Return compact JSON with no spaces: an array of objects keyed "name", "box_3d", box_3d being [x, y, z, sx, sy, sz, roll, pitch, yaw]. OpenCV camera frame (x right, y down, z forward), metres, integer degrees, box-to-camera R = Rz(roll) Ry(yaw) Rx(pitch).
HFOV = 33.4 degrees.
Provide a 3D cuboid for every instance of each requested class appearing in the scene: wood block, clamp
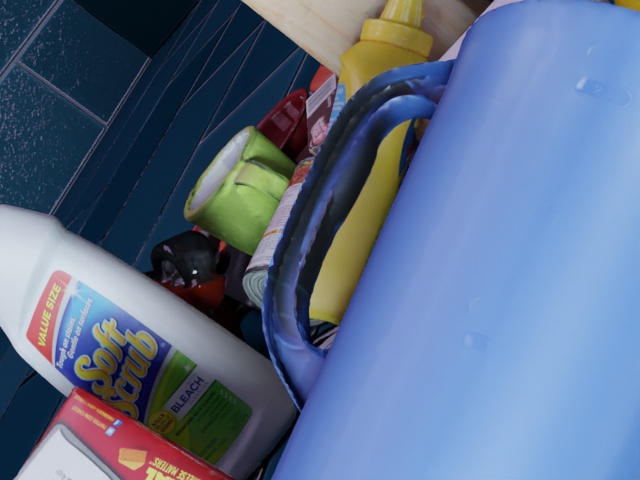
[{"name":"wood block","box_3d":[0.037,-0.156,0.704,0.090,0.206,0.091,-46,18,23]},{"name":"clamp","box_3d":[-0.082,0.058,0.899,0.120,0.039,0.171,-46,19,15]}]

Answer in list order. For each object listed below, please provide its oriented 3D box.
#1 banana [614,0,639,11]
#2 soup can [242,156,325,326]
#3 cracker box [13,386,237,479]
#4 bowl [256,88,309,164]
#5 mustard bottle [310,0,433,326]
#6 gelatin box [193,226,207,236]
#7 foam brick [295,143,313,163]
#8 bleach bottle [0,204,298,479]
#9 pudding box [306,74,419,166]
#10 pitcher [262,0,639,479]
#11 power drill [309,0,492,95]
[{"name":"banana","box_3d":[0.194,-0.157,0.585,0.070,0.037,0.197,-21,33,28]},{"name":"soup can","box_3d":[-0.005,0.001,0.749,0.069,0.068,0.102,-30,30,54]},{"name":"cracker box","box_3d":[-0.103,0.199,0.492,0.164,0.072,0.213,23,74,32]},{"name":"bowl","box_3d":[-0.043,-0.061,0.991,0.162,0.055,0.162,-48,18,20]},{"name":"mustard bottle","box_3d":[0.026,-0.049,0.616,0.096,0.058,0.191,-54,-22,-86]},{"name":"gelatin box","box_3d":[-0.131,0.015,1.101,0.073,0.030,0.089,-54,4,-2]},{"name":"foam brick","box_3d":[0.022,-0.064,0.828,0.053,0.051,0.078,-54,17,0]},{"name":"bleach bottle","box_3d":[-0.138,0.063,0.668,0.103,0.250,0.068,-50,17,14]},{"name":"pudding box","box_3d":[0.036,-0.064,0.727,0.039,0.090,0.113,-46,18,19]},{"name":"pitcher","box_3d":[0.056,0.043,0.390,0.242,0.145,0.149,-62,18,-15]},{"name":"power drill","box_3d":[0.074,-0.177,0.899,0.184,0.057,0.188,-59,17,-16]}]
